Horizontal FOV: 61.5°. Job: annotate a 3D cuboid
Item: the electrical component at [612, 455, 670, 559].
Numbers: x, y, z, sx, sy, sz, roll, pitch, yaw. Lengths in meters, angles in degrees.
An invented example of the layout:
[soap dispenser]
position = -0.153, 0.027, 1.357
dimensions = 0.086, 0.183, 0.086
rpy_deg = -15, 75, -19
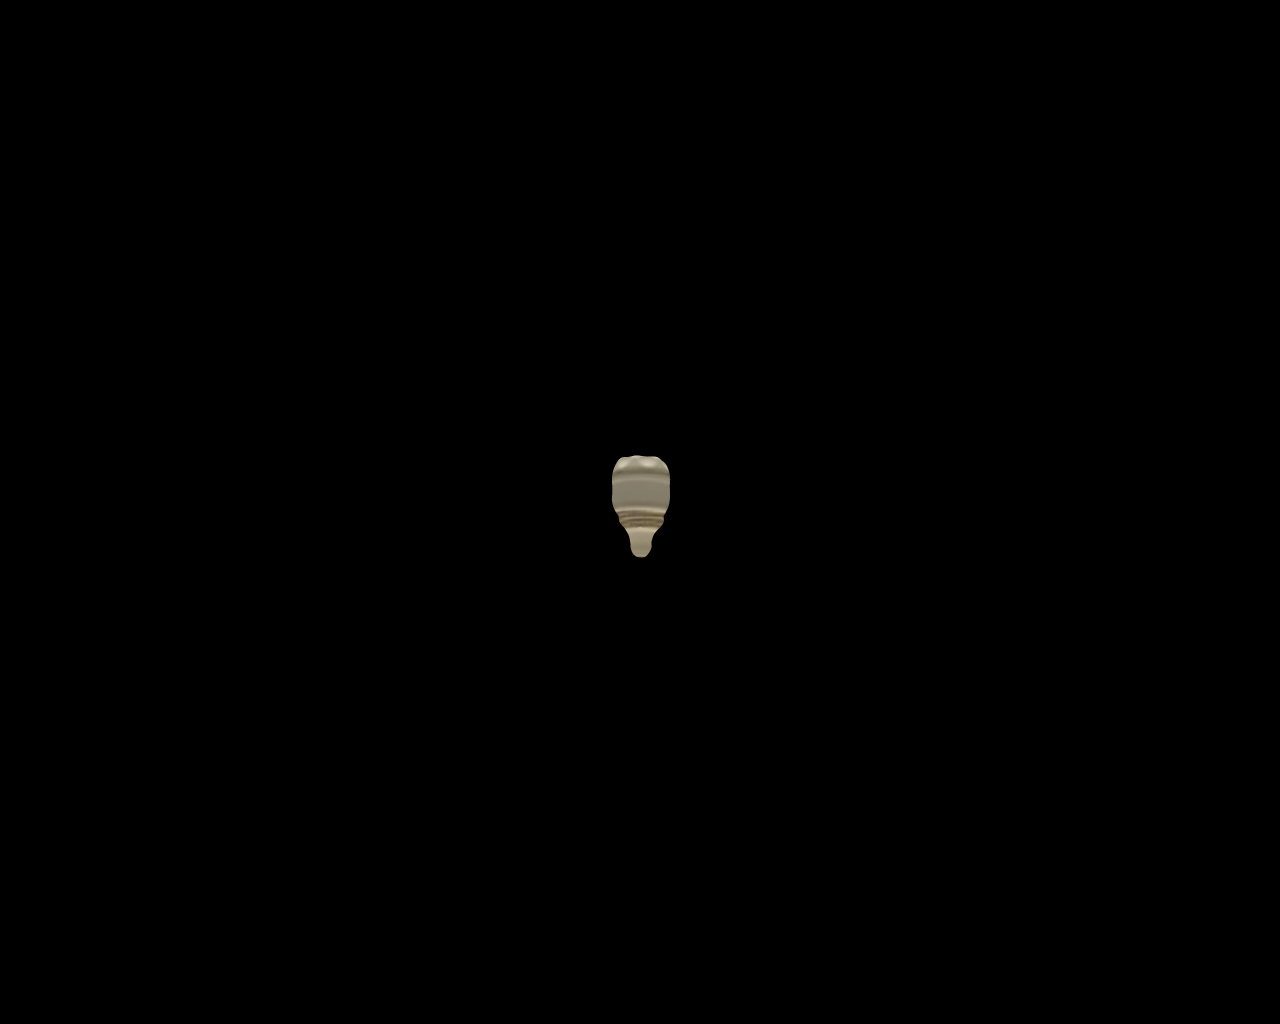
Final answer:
[electrical component]
position = 0.001, -0.003, 0.650
dimensions = 0.035, 0.061, 0.035
rpy_deg = 0, -7, 0
